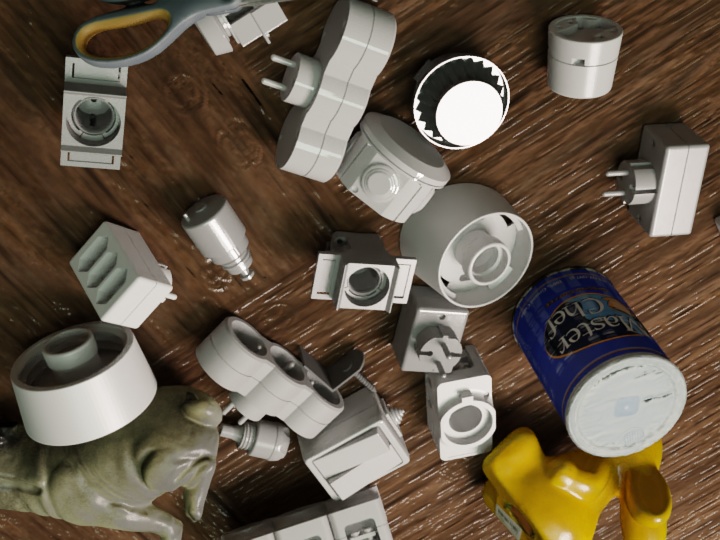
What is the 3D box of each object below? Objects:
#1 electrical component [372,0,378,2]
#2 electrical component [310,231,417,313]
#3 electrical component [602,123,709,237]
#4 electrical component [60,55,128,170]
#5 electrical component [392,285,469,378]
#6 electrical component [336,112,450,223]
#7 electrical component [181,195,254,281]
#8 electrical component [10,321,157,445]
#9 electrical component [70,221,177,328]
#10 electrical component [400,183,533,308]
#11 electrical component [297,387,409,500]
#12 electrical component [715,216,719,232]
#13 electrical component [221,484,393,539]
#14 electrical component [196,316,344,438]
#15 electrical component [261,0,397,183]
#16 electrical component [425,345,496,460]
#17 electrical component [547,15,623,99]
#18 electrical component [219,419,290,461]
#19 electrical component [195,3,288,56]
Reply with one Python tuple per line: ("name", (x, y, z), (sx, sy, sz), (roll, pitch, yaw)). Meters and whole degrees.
("electrical component", (-0.017, -0.234, 0.725), (0.121, 0.078, 0.063), (16, 138, -22))
("electrical component", (0.000, 0.000, 0.873), (0.081, 0.063, 0.042), (4, 118, -16))
("electrical component", (0.238, -0.074, 0.894), (0.076, 0.047, 0.083), (-4, 121, -11))
("electrical component", (-0.188, -0.115, 0.759), (0.042, 0.063, 0.081), (4, 119, -15))
("electrical component", (0.064, 0.061, 0.918), (0.047, 0.076, 0.065), (4, 120, -16))
("electrical component", (0.025, -0.079, 0.822), (0.080, 0.080, 0.051), (27, 116, -26))
("electrical component", (-0.108, -0.023, 0.847), (0.040, 0.040, 0.078), (-28, 123, 5))
("electrical component", (-0.221, 0.081, 0.847), (0.108, 0.108, 0.060), (-15, 117, -4))
("electrical component", (-0.174, 0.008, 0.841), (0.047, 0.065, 0.077), (-46, 148, 15))
("electrical component", (0.091, -0.020, 0.897), (0.099, 0.064, 0.099), (-14, 126, -21))
("electrical component", (0.000, 0.155, 0.969), (0.096, 0.061, 0.061), (-29, 123, 5))
("electrical component", (0.361, -0.027, 0.934), (0.066, 0.076, 0.047), (-31, 123, 6))
("electrical component", (-0.047, 0.252, 0.995), (0.150, 0.089, 0.061), (-17, 83, -3))
("electrical component", (-0.087, 0.104, 0.922), (0.138, 0.052, 0.074), (37, 107, -29))
("electrical component", (-0.035, -0.136, 0.789), (0.074, 0.052, 0.138), (16, 116, -21))
("electrical component", (0.090, 0.123, 0.974), (0.050, 0.055, 0.089), (-10, 122, -7))
("electrical component", (0.170, -0.162, 0.821), (0.055, 0.055, 0.047), (-7, 126, -9))
("electrical component", (-0.095, 0.148, 0.959), (0.061, 0.035, 0.035), (16, 116, -19))
("electrical component", (-0.089, -0.182, 0.753), (0.055, 0.048, 0.066), (-33, 123, -1))
